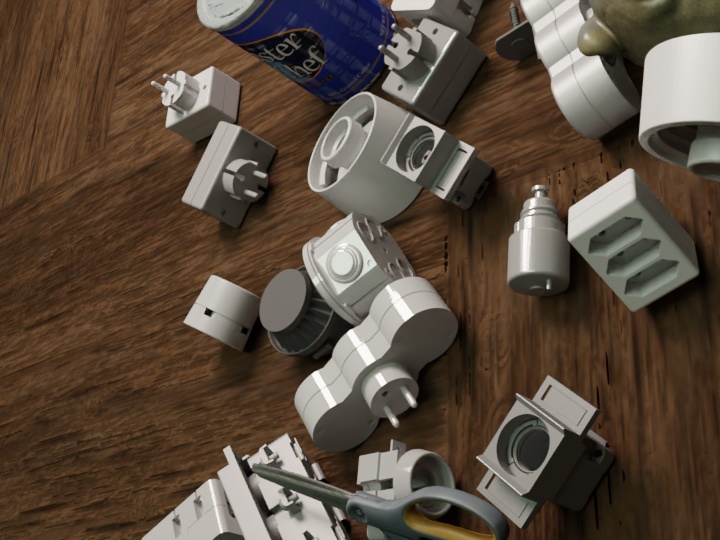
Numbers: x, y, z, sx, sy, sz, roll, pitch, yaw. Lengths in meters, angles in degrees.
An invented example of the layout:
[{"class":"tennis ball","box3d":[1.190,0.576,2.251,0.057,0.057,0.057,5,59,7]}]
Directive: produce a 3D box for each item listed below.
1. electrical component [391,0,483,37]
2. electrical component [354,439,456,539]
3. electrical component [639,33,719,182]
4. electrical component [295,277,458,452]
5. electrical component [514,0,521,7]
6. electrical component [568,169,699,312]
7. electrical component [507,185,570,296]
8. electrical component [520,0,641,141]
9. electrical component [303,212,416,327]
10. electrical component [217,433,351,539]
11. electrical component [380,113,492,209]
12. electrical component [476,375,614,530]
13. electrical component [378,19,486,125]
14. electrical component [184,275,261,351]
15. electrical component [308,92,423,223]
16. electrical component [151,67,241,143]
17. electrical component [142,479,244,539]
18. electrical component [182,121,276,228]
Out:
[{"class":"electrical component","box3d":[0.068,-0.240,0.868,0.050,0.056,0.089,14,79,48]},{"class":"electrical component","box3d":[0.029,0.144,0.711,0.055,0.048,0.066,-22,55,46]},{"class":"electrical component","box3d":[0.210,-0.083,0.603,0.108,0.108,0.060,4,78,47]},{"class":"electrical component","box3d":[0.017,0.078,0.753,0.138,0.052,0.073,-50,43,15]},{"class":"electrical component","box3d":[0.134,-0.242,0.798,0.096,0.061,0.061,-16,59,40]},{"class":"electrical component","box3d":[0.165,-0.027,0.654,0.047,0.065,0.076,-35,19,28]},{"class":"electrical component","box3d":[0.118,-0.019,0.710,0.040,0.040,0.078,-16,59,40]},{"class":"electrical component","box3d":[0.163,-0.160,0.730,0.074,0.052,0.138,-34,48,29]},{"class":"electrical component","box3d":[0.000,0.000,0.793,0.051,0.080,0.080,-38,46,19]},{"class":"electrical component","box3d":[-0.046,0.178,0.754,0.063,0.078,0.121,-34,44,0]},{"class":"electrical component","box3d":[0.058,-0.077,0.785,0.081,0.064,0.042,38,99,49]},{"class":"electrical component","box3d":[0.111,0.109,0.631,0.042,0.064,0.081,37,98,48]},{"class":"electrical component","box3d":[0.045,-0.163,0.834,0.065,0.077,0.047,-58,41,5]},{"class":"electrical component","box3d":[-0.114,0.036,0.910,0.055,0.055,0.047,18,79,49]},{"class":"electrical component","box3d":[0.006,-0.091,0.865,0.099,0.064,0.099,-41,34,35]},{"class":"electrical component","box3d":[-0.169,-0.170,1.058,0.066,0.077,0.047,-19,57,39]},{"class":"electrical component","box3d":[-0.118,0.212,0.822,0.089,0.050,0.055,-43,45,22]},{"class":"electrical component","box3d":[-0.109,-0.083,0.972,0.076,0.047,0.083,23,87,49]}]
